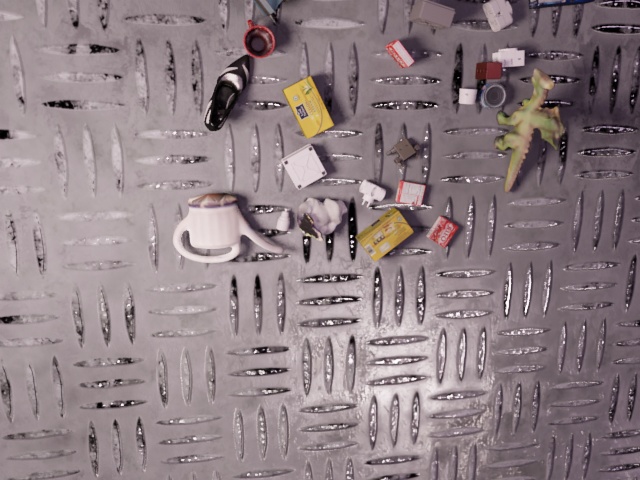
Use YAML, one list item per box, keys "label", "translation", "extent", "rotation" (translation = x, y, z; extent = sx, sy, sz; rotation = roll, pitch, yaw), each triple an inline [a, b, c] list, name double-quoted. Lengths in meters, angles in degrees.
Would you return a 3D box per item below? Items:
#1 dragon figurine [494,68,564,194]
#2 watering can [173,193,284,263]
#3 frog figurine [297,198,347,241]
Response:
- label: "dragon figurine"
  translation: [0.682, -0.338, 1.658]
  extent: [0.122, 0.245, 0.406]
  rotation: [-5, 102, -13]
- label: "watering can"
  translation: [-0.290, -0.040, 1.633]
  extent: [0.348, 0.105, 0.222]
  rotation: [-3, 104, -8]
- label: "frog figurine"
  translation: [0.005, -0.085, 1.689]
  extent: [0.137, 0.121, 0.162]
  rotation: [50, 56, -8]
